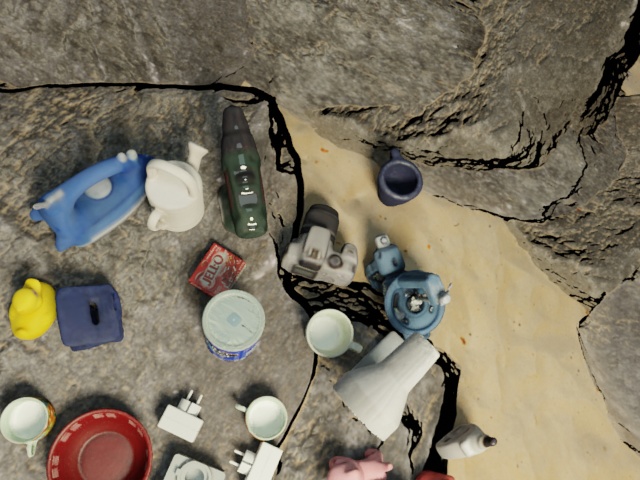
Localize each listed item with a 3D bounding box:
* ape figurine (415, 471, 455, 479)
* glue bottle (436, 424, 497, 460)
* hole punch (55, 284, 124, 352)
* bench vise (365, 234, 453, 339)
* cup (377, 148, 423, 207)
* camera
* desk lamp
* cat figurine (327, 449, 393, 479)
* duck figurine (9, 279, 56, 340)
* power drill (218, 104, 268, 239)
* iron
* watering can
[{"bbox_3d":[0.207,0.438,0.993,0.078,0.092,0.076,-28,78,-18],"label":"ape figurine"},{"bbox_3d":[0.262,0.350,0.990,0.078,0.173,0.037,-29,78,-18],"label":"glue bottle"},{"bbox_3d":[-0.395,0.129,0.988,0.101,0.091,0.108,-12,74,-14],"label":"hole punch"},{"bbox_3d":[0.152,0.083,1.035,0.122,0.219,0.207,-41,82,-20],"label":"bench vise"},{"bbox_3d":[0.151,-0.119,1.171,0.092,0.095,0.118,-5,72,-12],"label":"cup"},{"bbox_3d":[0.010,0.004,1.100,0.143,0.100,0.137,17,69,-4],"label":"camera"},{"bbox_3d":[0.113,0.236,0.980,0.118,0.213,0.203,45,70,7],"label":"desk lamp"},{"bbox_3d":[0.062,0.397,0.966,0.128,0.117,0.067,-10,73,-13],"label":"cat figurine"},{"bbox_3d":[-0.497,0.115,0.977,0.077,0.086,0.104,11,70,-6],"label":"duck figurine"},{"bbox_3d":[-0.146,-0.100,1.049,0.076,0.208,0.229,-10,73,-13],"label":"power drill"},{"bbox_3d":[-0.397,-0.100,1.039,0.259,0.141,0.118,-41,82,-20],"label":"iron"},{"bbox_3d":[-0.261,-0.100,1.035,0.101,0.194,0.173,6,70,-8],"label":"watering can"}]
